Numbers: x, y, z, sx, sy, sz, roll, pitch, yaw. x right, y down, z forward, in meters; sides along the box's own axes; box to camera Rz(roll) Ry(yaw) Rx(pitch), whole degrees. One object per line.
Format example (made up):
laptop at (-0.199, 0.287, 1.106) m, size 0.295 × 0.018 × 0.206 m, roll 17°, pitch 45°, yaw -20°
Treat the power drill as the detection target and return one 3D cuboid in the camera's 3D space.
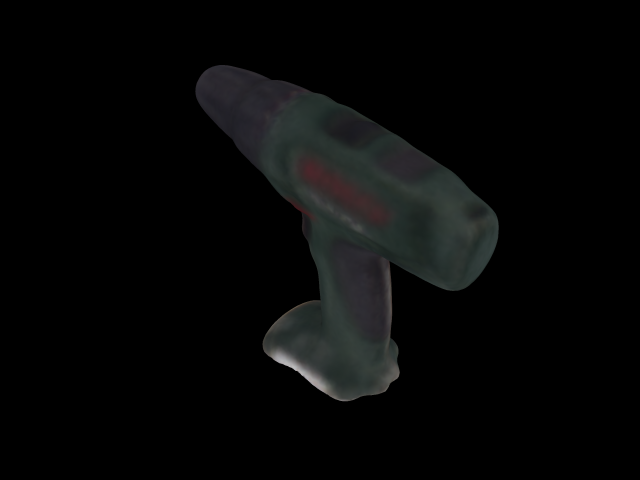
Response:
power drill at (0.004, 0.001, 0.400) m, size 0.228 × 0.208 × 0.076 m, roll 24°, pitch 41°, yaw 31°
